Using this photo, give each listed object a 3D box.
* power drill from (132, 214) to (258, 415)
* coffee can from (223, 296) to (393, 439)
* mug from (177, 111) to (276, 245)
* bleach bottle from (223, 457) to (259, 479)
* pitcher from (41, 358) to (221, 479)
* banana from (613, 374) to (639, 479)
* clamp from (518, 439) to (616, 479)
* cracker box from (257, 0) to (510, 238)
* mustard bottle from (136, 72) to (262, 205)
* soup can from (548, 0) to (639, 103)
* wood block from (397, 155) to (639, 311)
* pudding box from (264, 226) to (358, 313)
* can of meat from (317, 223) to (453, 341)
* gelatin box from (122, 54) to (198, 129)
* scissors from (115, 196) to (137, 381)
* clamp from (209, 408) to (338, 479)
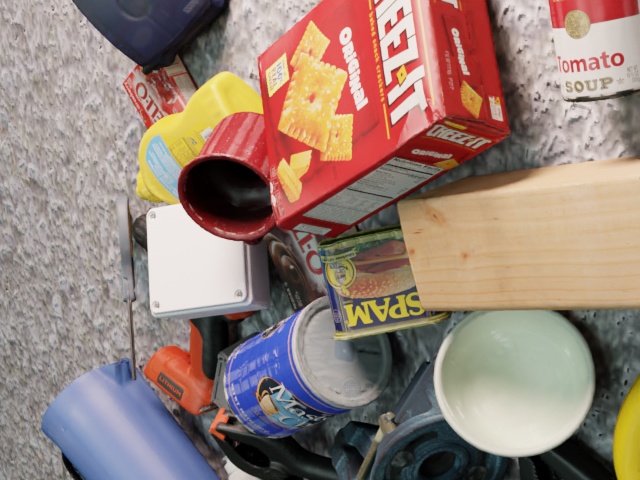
[{"bbox_3d":[-0.144,0.080,1.151,0.185,0.057,0.188,33,127,33],"label":"power drill"},{"bbox_3d":[-0.014,0.120,0.991,0.141,0.102,0.103,-33,81,52],"label":"coffee can"},{"bbox_3d":[-0.065,-0.050,0.942,0.093,0.081,0.117,-1,128,20],"label":"mug"},{"bbox_3d":[-0.030,0.336,1.135,0.103,0.067,0.251,-42,72,43],"label":"bleach bottle"},{"bbox_3d":[-0.207,0.271,1.245,0.243,0.145,0.149,46,167,19],"label":"pitcher"},{"bbox_3d":[0.254,0.129,0.777,0.070,0.037,0.198,20,121,24],"label":"banana"},{"bbox_3d":[0.217,0.249,0.861,0.210,0.036,0.165,56,139,12],"label":"clamp"},{"bbox_3d":[0.038,-0.116,0.832,0.214,0.072,0.164,-31,59,48],"label":"cracker box"},{"bbox_3d":[-0.124,-0.082,1.047,0.192,0.058,0.096,-29,107,43],"label":"mustard bottle"},{"bbox_3d":[0.187,-0.148,0.708,0.069,0.068,0.102,2,108,46],"label":"soup can"},{"bbox_3d":[0.168,-0.004,0.769,0.207,0.090,0.090,-5,102,47],"label":"wood block"},{"bbox_3d":[-0.007,0.001,0.989,0.090,0.039,0.113,-28,84,48],"label":"pudding box"},{"bbox_3d":[0.054,0.033,0.906,0.102,0.057,0.084,-11,95,14],"label":"can of meat"},{"bbox_3d":[-0.159,-0.145,1.094,0.073,0.030,0.089,-38,78,47],"label":"gelatin box"},{"bbox_3d":[-0.215,0.047,1.197,0.096,0.016,0.202,-122,29,-73],"label":"scissors"},{"bbox_3d":[-0.037,0.233,1.078,0.171,0.039,0.120,29,129,2],"label":"clamp"}]
